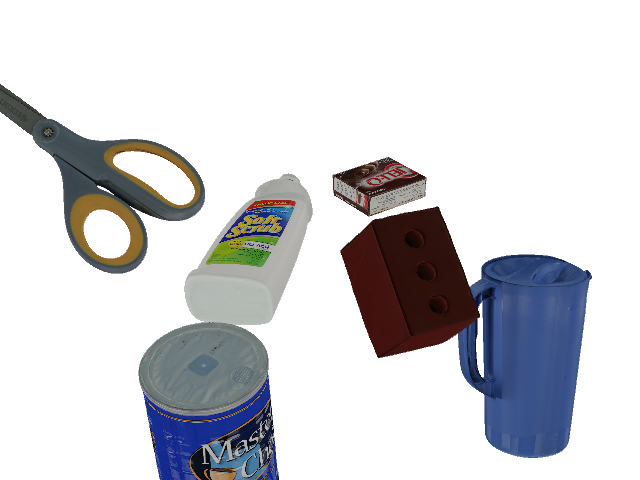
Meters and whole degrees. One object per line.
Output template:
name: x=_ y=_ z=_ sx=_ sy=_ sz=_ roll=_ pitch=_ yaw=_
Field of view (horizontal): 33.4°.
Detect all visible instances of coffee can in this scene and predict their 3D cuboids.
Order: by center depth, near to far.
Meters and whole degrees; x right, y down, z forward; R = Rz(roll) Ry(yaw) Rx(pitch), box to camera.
coffee can: x=-0.089 y=0.153 z=0.880 sx=0.103 sy=0.140 sz=0.103 roll=-2 pitch=36 yaw=1

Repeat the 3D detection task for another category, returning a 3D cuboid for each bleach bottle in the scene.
bleach bottle: x=-0.072 y=-0.003 z=1.239 sx=0.103 sy=0.068 sz=0.250 roll=4 pitch=34 yaw=11

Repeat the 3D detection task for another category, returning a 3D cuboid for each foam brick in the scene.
foam brick: x=0.055 y=0.027 z=0.674 sx=0.052 sy=0.078 sz=0.051 roll=-12 pitch=-16 yaw=-28

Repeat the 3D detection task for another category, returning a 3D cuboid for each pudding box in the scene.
pudding box: x=0.088 y=-0.082 z=1.596 sx=0.113 sy=0.039 sz=0.090 roll=-22 pitch=35 yaw=-30

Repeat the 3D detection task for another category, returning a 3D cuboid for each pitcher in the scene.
pitcher: x=0.257 y=0.147 z=1.348 sx=0.149 sy=0.243 sz=0.144 roll=5 pitch=16 yaw=18

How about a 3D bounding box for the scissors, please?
scissors: x=-0.171 y=-0.046 z=0.668 sx=0.202 sy=0.096 sz=0.016 roll=21 pitch=-16 yaw=7
